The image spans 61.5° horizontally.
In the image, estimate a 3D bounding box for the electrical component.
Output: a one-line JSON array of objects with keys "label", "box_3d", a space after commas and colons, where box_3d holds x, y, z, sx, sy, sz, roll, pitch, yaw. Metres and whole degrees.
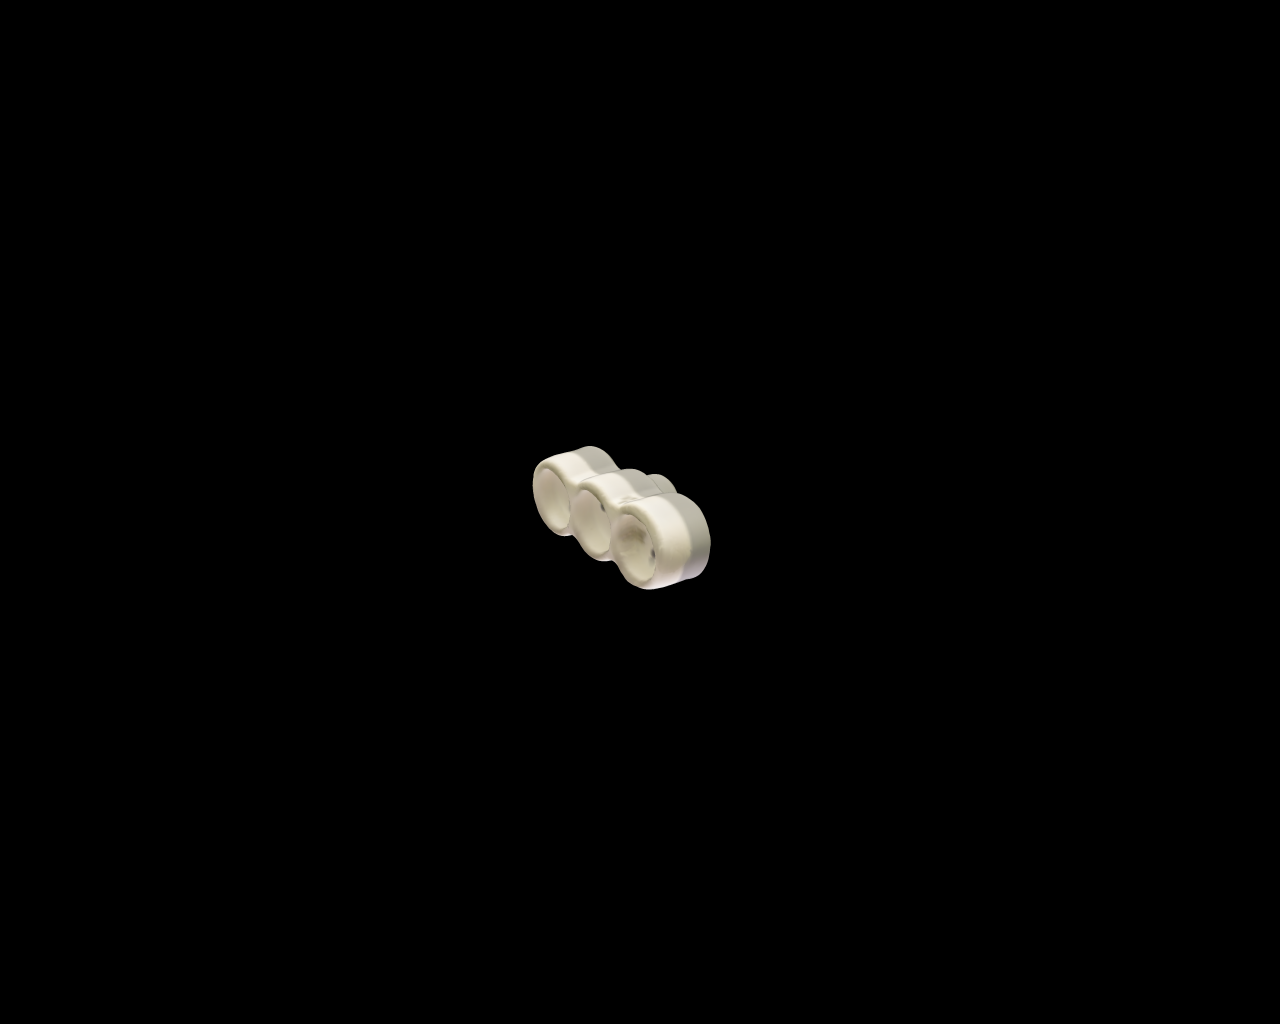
[{"label": "electrical component", "box_3d": [0.001, -0.003, 0.650, 0.074, 0.052, 0.138, -17, 29, -32]}]
